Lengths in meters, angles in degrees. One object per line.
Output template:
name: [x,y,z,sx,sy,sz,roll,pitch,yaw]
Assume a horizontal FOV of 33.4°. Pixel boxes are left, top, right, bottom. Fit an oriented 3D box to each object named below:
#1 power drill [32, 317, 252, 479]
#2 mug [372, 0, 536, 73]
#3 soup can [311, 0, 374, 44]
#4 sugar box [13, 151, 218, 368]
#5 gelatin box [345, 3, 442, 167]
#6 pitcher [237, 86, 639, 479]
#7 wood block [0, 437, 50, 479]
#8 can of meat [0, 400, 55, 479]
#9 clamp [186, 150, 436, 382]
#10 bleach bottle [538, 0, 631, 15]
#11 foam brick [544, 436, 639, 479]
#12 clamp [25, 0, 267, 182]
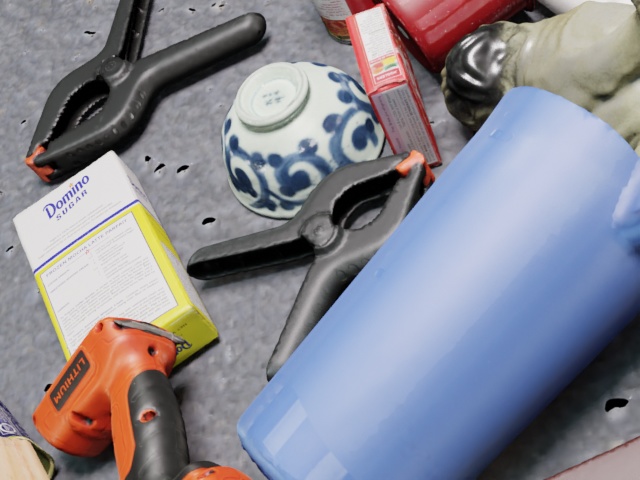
power drill: [-0.112,0.151,0.603,0.185,0.057,0.188,-51,42,19]
mug: [0.079,-0.178,0.728,0.081,0.093,0.117,-38,92,4]
soup can: [0.017,-0.202,0.775,0.069,0.102,0.068,-13,53,17]
sugar box: [-0.145,0.024,0.736,0.093,0.048,0.176,-34,46,1]
gelatin box: [0.049,-0.097,0.695,0.030,0.089,0.073,-20,52,10]
pitcher: [0.070,0.046,0.572,0.145,0.149,0.243,41,84,24]
wood block: [-0.176,0.187,0.548,0.206,0.090,0.091,35,106,54]
can of meat: [-0.235,0.148,0.686,0.102,0.057,0.084,-46,48,-10]
clamp: [-0.005,0.001,0.686,0.171,0.039,0.120,-45,61,-9]
bleach bottle: [0.188,-0.194,0.713,0.102,0.068,0.251,-37,52,-1]
foam brick: [0.146,0.134,0.511,0.078,0.051,0.053,-27,50,6]
clamp: [-0.161,-0.136,0.860,0.210,0.036,0.165,-45,50,-7]
